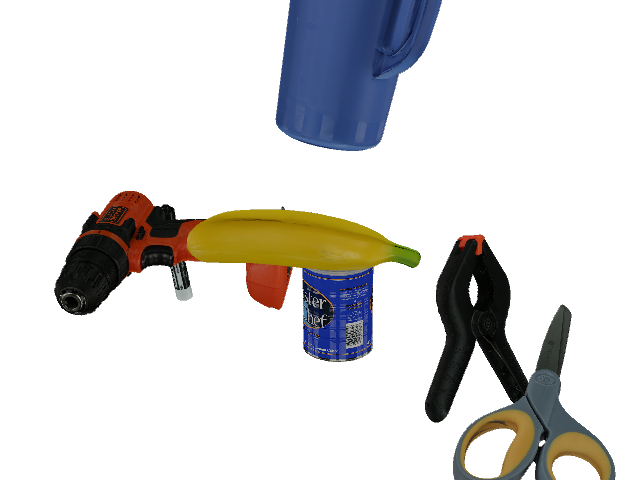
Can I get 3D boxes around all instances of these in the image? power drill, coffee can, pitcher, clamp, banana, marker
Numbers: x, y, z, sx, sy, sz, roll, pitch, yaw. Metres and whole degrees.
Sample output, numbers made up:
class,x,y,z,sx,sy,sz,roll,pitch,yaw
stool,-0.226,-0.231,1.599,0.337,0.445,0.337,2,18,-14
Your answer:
class,x,y,z,sx,sy,sz,roll,pitch,yaw
power drill,-0.120,0.015,0.923,0.187,0.057,0.184,6,29,5
coffee can,0.025,0.087,1.521,0.103,0.140,0.103,0,22,0
pitcher,0.035,-0.211,1.017,0.145,0.243,0.149,11,18,0
clamp,0.134,0.083,0.973,0.120,0.171,0.039,-13,3,-39
banana,-0.032,0.003,0.749,0.198,0.037,0.069,5,-23,34
marker,-0.164,0.013,1.205,0.020,0.121,0.020,-6,31,3

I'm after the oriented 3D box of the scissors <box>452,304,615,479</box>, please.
class,x,y,z,sx,sy,sz,roll,pitch,yaw
scissors,0.149,0.099,0.639,0.096,0.016,0.201,20,35,29
